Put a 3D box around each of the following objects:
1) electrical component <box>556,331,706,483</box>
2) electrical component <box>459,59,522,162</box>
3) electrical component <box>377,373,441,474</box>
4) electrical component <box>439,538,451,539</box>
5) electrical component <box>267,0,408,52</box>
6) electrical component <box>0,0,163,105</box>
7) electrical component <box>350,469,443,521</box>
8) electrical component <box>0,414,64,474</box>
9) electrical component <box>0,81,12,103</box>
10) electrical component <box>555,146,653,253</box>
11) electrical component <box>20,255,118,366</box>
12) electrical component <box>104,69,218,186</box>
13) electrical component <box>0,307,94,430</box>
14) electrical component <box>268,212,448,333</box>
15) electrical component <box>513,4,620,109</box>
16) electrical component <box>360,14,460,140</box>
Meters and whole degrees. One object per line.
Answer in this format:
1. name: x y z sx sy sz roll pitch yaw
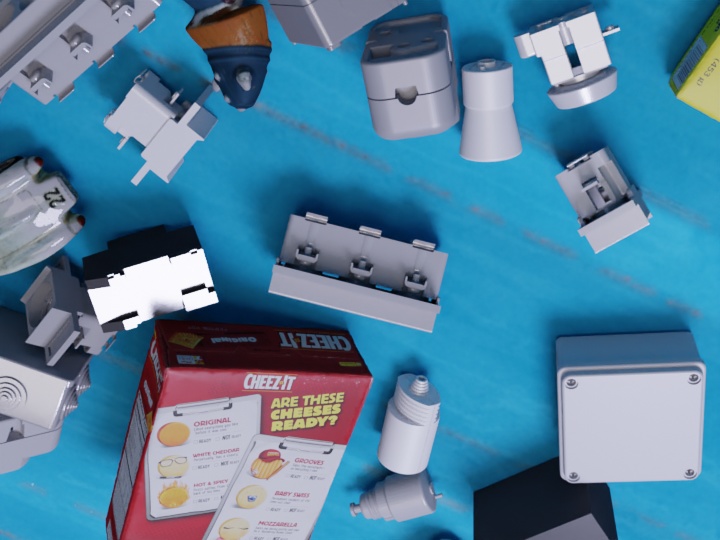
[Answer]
1. electrical component: 0.209 0.108 0.841 0.109 0.056 0.108 -3 118 8
2. electrical component: 0.089 -0.112 0.742 0.044 0.044 0.065 -2 114 7
3. electrical component: 0.042 0.121 0.873 0.043 0.043 0.081 11 119 0
4. electrical component: 0.061 0.285 0.953 0.054 0.059 0.095 40 115 -15
5. electrical component: -0.024 -0.184 0.688 0.062 0.096 0.061 -34 113 -10
6. electrical component: -0.195 -0.172 0.725 0.121 0.078 0.063 -34 132 22
7. electrical component: 0.029 0.195 0.917 0.078 0.040 0.040 -19 115 16
8. electrical component: -0.296 0.127 0.885 0.054 0.095 0.059 43 126 34
9. electrical component: -0.304 -0.098 0.754 0.056 0.108 0.108 35 117 -16
10. electrical component: 0.170 -0.052 0.751 0.042 0.081 0.063 -29 89 19
11. electrical component: -0.224 0.034 0.838 0.064 0.081 0.042 20 125 -38
12. electrical component: -0.144 -0.105 0.770 0.064 0.042 0.081 39 115 -13
13. electrical component: -0.265 0.078 0.853 0.100 0.099 0.048 20 106 -6
14. electrical component: 0.000 0.000 0.796 0.121 0.079 0.063 14 91 -2
15. electrical component: 0.143 -0.141 0.718 0.066 0.048 0.055 -18 108 15
16. electrical component: 0.035 -0.125 0.709 0.054 0.095 0.059 -7 118 10
